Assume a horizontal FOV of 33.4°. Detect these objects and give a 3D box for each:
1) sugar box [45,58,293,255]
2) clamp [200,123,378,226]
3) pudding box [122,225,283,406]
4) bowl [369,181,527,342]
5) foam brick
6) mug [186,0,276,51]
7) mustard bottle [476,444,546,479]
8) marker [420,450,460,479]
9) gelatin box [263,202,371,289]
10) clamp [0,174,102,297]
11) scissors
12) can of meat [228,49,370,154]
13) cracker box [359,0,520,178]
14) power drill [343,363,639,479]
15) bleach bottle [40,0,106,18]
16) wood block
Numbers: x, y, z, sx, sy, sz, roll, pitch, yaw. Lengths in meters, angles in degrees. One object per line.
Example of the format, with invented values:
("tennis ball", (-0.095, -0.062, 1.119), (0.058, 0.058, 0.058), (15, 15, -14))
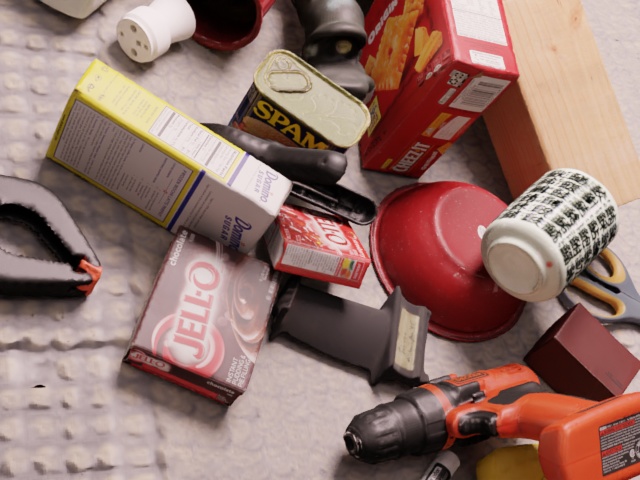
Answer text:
("sugar box", (-0.117, -0.055, 0.821), (0.176, 0.093, 0.048), (30, 53, -9))
("clamp", (-0.038, -0.061, 0.847), (0.171, 0.120, 0.039), (18, 73, 11))
("pudding box", (-0.087, 0.057, 0.802), (0.090, 0.039, 0.113), (25, 53, -12))
("bowl", (0.127, 0.006, 0.933), (0.162, 0.055, 0.162), (13, 57, -20))
("foam brick", (0.227, 0.106, 0.925), (0.078, 0.051, 0.052), (45, 53, 4))
("mug", (-0.088, -0.237, 0.949), (0.117, 0.093, 0.081), (37, 47, -9))
("mustard bottle", (0.181, 0.253, 0.807), (0.096, 0.058, 0.191), (5, 60, -22))
("marker", (0.069, 0.205, 0.804), (0.020, 0.020, 0.121), (43, 52, 2))
("gelatin box", (-0.006, 0.001, 0.857), (0.073, 0.030, 0.089), (14, 20, -17))
("clamp", (-0.257, -0.015, 0.760), (0.210, 0.036, 0.164), (36, 52, -3))
("scissors", (0.313, 0.060, 1.019), (0.201, 0.016, 0.096), (18, 55, -17))
("can of meat", (-0.022, -0.097, 0.900), (0.102, 0.084, 0.057), (35, 52, -4))
("cracker box", (0.088, -0.190, 0.963), (0.072, 0.164, 0.214), (8, 58, -25))
("power drill", (0.134, 0.137, 0.779), (0.184, 0.188, 0.057), (-13, 100, -32))
("bleach bottle", (-0.177, -0.298, 0.960), (0.102, 0.068, 0.250), (31, 48, 1))
("wood block", (0.210, -0.118, 0.980), (0.090, 0.091, 0.206), (-20, 90, -17))
